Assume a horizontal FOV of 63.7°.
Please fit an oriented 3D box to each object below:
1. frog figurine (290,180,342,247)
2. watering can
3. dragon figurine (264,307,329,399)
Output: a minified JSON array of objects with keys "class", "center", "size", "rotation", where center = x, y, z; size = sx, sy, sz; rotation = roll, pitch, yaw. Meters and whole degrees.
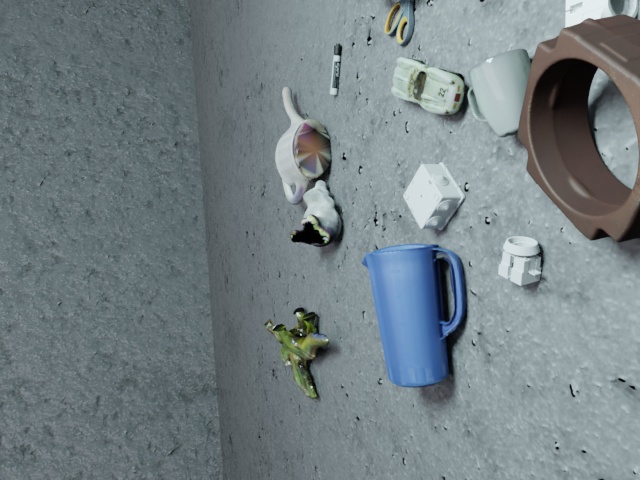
[{"class":"frog figurine","center":[0.004,-0.066,1.310],"size":[0.134,0.123,0.163],"rotation":[103,-172,-49]},{"class":"watering can","center":[-0.059,-0.271,1.389],"size":[0.223,0.104,0.349],"rotation":[170,99,-64]},{"class":"dragon figurine","center":[-0.042,0.333,1.458],"size":[0.411,0.123,0.241],"rotation":[11,120,67]}]
